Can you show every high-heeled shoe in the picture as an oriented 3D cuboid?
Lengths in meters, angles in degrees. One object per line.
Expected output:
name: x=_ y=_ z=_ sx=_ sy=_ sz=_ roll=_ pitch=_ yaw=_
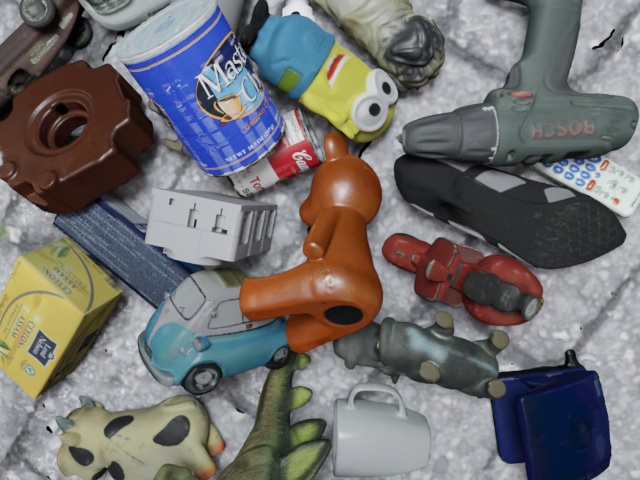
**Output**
high-heeled shoe: x=0.202 y=-0.040 z=0.591 sx=0.249 sy=0.145 sz=0.086 roll=12 pitch=110 yaw=-22

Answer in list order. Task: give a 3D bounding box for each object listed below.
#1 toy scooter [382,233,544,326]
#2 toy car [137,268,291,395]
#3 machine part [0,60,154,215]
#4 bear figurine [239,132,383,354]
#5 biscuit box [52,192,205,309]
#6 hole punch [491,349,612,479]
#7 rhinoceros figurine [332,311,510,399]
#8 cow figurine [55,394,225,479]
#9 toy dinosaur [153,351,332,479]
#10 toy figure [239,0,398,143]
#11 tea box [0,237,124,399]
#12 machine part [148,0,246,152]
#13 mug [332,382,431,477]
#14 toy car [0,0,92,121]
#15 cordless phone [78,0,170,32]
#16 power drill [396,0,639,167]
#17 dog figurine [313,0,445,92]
toy scooter: x=0.151 y=0.041 z=0.552 sx=0.184 sy=0.135 sz=0.075 roll=22 pitch=94 yaw=4
toy car: x=-0.099 y=0.082 z=0.551 sx=0.161 sy=0.109 sz=0.102 roll=-6 pitch=118 yaw=-31
machine part: x=-0.277 y=-0.119 z=0.602 sx=0.179 sy=0.056 sz=0.179 roll=-6 pitch=65 yaw=12
bear figurine: x=0.003 y=-0.003 z=0.552 sx=0.132 sy=0.120 sz=0.196 roll=-21 pitch=50 yaw=23
biscuit box: x=-0.210 y=0.019 z=0.633 sx=0.203 sy=0.059 sz=0.063 roll=39 pitch=96 yaw=4
hole punch: x=0.253 y=0.198 z=0.574 sx=0.116 sy=0.092 sz=0.142 roll=-10 pitch=89 yaw=4
rhinoceros figurine: x=0.109 y=0.119 z=0.577 sx=0.190 sy=0.112 sz=0.073 roll=15 pitch=72 yaw=-11
cow figurine: x=-0.224 y=0.236 z=0.636 sx=0.195 sy=0.085 sz=0.127 roll=-20 pitch=97 yaw=10
toy dinosaur: x=-0.063 y=0.273 z=0.521 sx=0.199 sy=0.105 sz=0.471 roll=-11 pitch=54 yaw=22
toy figure: x=0.001 y=-0.173 z=0.564 sx=0.180 sy=0.089 sz=0.082 roll=30 pitch=102 yaw=-11
tea box: x=-0.312 y=0.091 z=0.619 sx=0.098 sy=0.068 sz=0.169 roll=41 pitch=118 yaw=4
machine part: x=-0.133 y=-0.215 z=0.589 sx=0.079 sy=0.079 sz=0.243 roll=19 pitch=104 yaw=6
mug: x=0.069 y=0.211 z=0.603 sx=0.107 sy=0.081 sz=0.109 roll=5 pitch=99 yaw=-2
toy car: x=-0.347 y=-0.205 z=0.623 sx=0.202 sy=0.089 sz=0.053 roll=-38 pitch=86 yaw=7
cordless phone: x=-0.214 y=-0.306 z=0.552 sx=0.147 sy=0.184 sz=0.088 roll=-23 pitch=86 yaw=8
power drill: x=0.198 y=-0.175 z=0.537 sx=0.232 sy=0.086 sz=0.207 roll=5 pitch=79 yaw=-1
dog figurine: x=0.070 y=-0.273 z=0.576 sx=0.190 sy=0.121 sz=0.172 roll=34 pitch=81 yaw=-20
